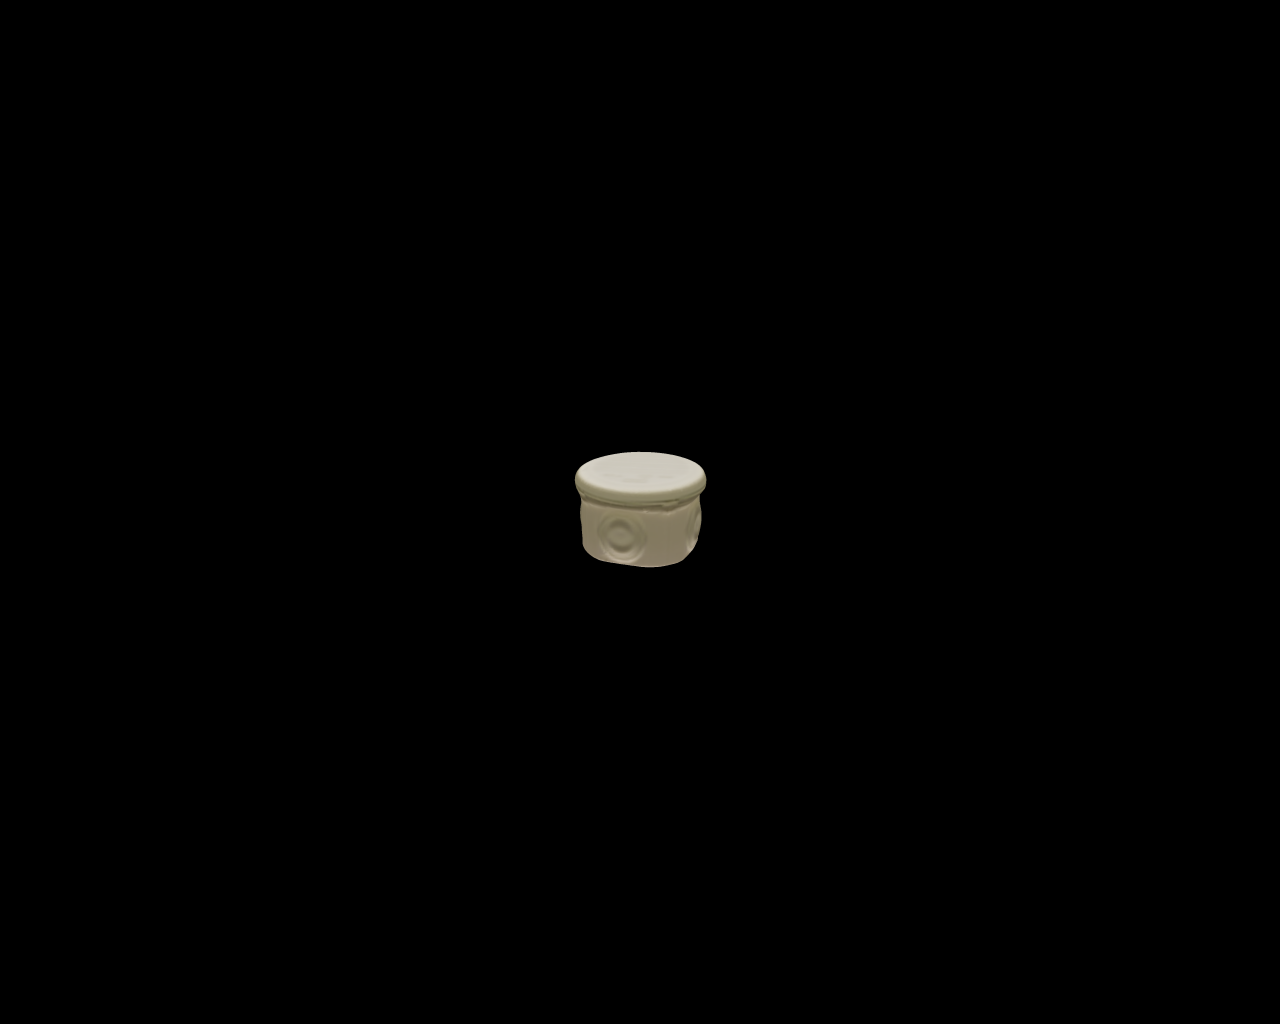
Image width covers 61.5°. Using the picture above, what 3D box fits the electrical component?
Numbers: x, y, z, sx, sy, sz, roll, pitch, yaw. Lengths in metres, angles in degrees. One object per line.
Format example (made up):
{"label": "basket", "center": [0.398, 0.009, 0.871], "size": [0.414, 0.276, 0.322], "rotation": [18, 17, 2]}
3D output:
{"label": "electrical component", "center": [0.001, -0.003, 0.650], "size": [0.080, 0.050, 0.080], "rotation": [0, 21, 0]}
